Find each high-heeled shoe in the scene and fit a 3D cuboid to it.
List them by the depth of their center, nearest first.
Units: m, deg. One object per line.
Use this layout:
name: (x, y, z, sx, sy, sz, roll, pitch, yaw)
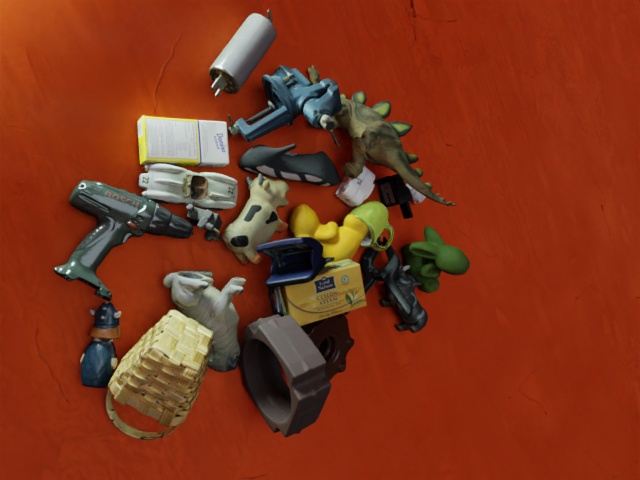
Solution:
high-heeled shoe: (-0.063, -0.154, 1.225, 0.248, 0.145, 0.086, 29, 49, -53)

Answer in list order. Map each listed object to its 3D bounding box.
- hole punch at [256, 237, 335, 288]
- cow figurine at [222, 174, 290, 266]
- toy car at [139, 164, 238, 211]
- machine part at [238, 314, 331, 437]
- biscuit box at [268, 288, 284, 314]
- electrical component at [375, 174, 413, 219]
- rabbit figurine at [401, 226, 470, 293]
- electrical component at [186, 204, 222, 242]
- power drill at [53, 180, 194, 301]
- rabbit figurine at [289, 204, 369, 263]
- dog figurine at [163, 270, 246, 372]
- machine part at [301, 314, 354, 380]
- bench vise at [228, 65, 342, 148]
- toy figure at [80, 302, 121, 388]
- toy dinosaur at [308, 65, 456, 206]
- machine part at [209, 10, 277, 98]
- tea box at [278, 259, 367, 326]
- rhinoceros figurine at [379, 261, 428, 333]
hole punch: (-0.057, 0.033, 1.094, 0.116, 0.142, 0.092, -43, 117, -66)
cow figurine: (-0.134, -0.054, 1.153, 0.127, 0.086, 0.195, 47, 66, -25)
toy car: (-0.264, -0.106, 1.093, 0.201, 0.056, 0.073, 7, 82, -30)
machine part: (-0.073, 0.266, 1.071, 0.087, 0.200, 0.202, -17, 49, -36)
biscuit box: (-0.012, 0.115, 1.219, 0.203, 0.059, 0.062, -12, 92, -31)
electrical component: (0.191, -0.106, 1.350, 0.048, 0.075, 0.119, -21, 99, -31)
rabbit figurine: (0.295, 0.040, 1.340, 0.159, 0.170, 0.121, 50, 64, -18)
electrical component: (-0.231, -0.032, 1.088, 0.078, 0.102, 0.045, 17, 73, -2)
power drill: (-0.375, 0.007, 1.006, 0.232, 0.086, 0.207, 31, 75, -23)
rabbit figurine: (-0.003, -0.004, 1.221, 0.173, 0.122, 0.162, 37, 74, -6)
dog figurine: (-0.236, 0.165, 1.073, 0.172, 0.121, 0.190, 13, 97, 5)
machine part: (0.001, 0.236, 1.182, 0.179, 0.056, 0.179, -16, 112, -45)
bench vise: (-0.079, -0.274, 1.157, 0.241, 0.128, 0.224, -31, 67, -10)
toy figure: (-0.401, 0.191, 0.987, 0.064, 0.058, 0.154, 12, 79, -24)
toy dinosaur: (0.131, -0.235, 1.266, 0.198, 0.105, 0.471, -33, 82, -35)
machine part: (-0.166, -0.404, 1.166, 0.079, 0.079, 0.243, 38, 67, -22)
tea box: (0.004, 0.109, 1.130, 0.170, 0.068, 0.098, -16, 105, -16)
rhinoceros figurine: (0.213, 0.141, 1.340, 0.112, 0.073, 0.190, -32, 102, -27)
